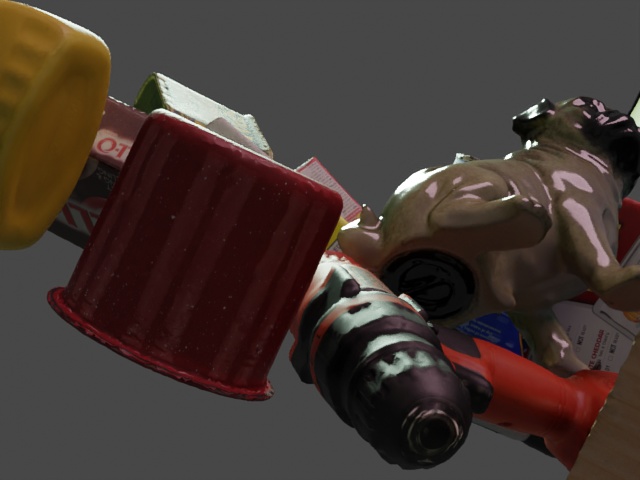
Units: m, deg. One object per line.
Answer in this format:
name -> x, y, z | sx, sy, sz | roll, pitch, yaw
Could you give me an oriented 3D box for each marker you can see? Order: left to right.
marker -> 0.083, 0.088, 0.565 | 0.121, 0.020, 0.020 | 25, 3, -16

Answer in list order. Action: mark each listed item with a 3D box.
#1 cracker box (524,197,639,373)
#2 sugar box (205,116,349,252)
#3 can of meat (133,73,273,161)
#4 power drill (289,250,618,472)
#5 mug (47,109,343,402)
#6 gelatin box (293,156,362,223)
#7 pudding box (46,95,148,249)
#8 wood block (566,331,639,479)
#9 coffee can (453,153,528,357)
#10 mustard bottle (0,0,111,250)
cracker box -> 0.236, 0.073, 0.713 | 0.072, 0.164, 0.214 | 26, 2, -40
sugar box -> -0.004, 0.001, 0.660 | 0.176, 0.048, 0.093 | 44, -2, 10
can of meat -> -0.090, -0.069, 0.765 | 0.083, 0.057, 0.102 | 24, 19, -26
power drill -> 0.078, 0.070, 0.465 | 0.187, 0.057, 0.184 | 25, 8, -17
mug -> -0.047, 0.001, 0.411 | 0.093, 0.081, 0.117 | 24, 3, -23
gelatin box -> -0.003, -0.005, 0.750 | 0.073, 0.030, 0.089 | 48, -34, 7
pudding box -> -0.113, -0.033, 0.510 | 0.113, 0.039, 0.090 | 28, -31, 17
wood block -> 0.174, 0.107, 0.290 | 0.206, 0.091, 0.090 | 27, 3, 32
coffee can -> 0.111, 0.025, 0.735 | 0.103, 0.140, 0.103 | 25, 3, -1
mustard bottle -> -0.185, -0.075, 0.454 | 0.192, 0.096, 0.058 | 26, 9, 20
